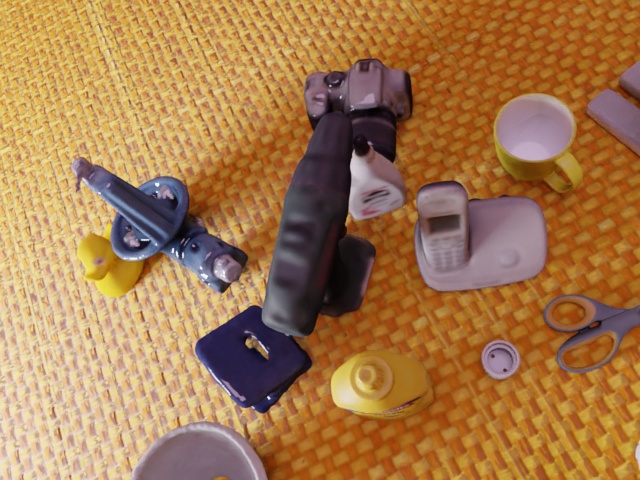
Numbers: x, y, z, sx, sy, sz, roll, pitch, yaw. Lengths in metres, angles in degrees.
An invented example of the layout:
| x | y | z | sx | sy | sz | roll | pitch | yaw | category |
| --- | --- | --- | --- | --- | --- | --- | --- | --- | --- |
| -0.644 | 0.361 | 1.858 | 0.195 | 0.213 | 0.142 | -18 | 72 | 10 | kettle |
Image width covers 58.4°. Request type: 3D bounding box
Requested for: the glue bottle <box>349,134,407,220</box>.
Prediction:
| x | y | z | sx | sy | sz | roll | pitch | yaw | category |
| --- | --- | --- | --- | --- | --- | --- | --- | --- | --- |
| 0.058 | -0.077 | 0.680 | 0.078 | 0.173 | 0.037 | -22 | 66 | 5 | glue bottle |

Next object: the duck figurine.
| x | y | z | sx | sy | sz | roll | pitch | yaw | category |
| --- | --- | --- | --- | --- | --- | --- | --- | --- | --- |
| -0.291 | 0.018 | 0.777 | 0.077 | 0.086 | 0.104 | -1 | 70 | 14 | duck figurine |

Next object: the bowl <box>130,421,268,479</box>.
| x | y | z | sx | sy | sz | roll | pitch | yaw | category |
| --- | --- | --- | --- | --- | --- | --- | --- | --- | --- |
| -0.126 | 0.292 | 0.639 | 0.167 | 0.075 | 0.167 | -5 | 69 | 12 | bowl |

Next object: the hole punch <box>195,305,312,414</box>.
| x | y | z | sx | sy | sz | roll | pitch | yaw | category |
| --- | --- | --- | --- | --- | --- | --- | --- | --- | --- |
| -0.078 | 0.135 | 0.678 | 0.101 | 0.091 | 0.108 | -45 | 66 | -5 | hole punch |

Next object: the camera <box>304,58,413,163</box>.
| x | y | z | sx | sy | sz | roll | pitch | yaw | category |
| --- | --- | --- | --- | --- | --- | --- | --- | --- | --- |
| 0.048 | -0.158 | 0.753 | 0.143 | 0.101 | 0.137 | -2 | 69 | 13 | camera |

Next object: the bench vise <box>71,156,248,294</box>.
| x | y | z | sx | sy | sz | roll | pitch | yaw | category |
| --- | --- | --- | --- | --- | --- | --- | --- | --- | --- |
| -0.185 | -0.028 | 0.695 | 0.207 | 0.220 | 0.121 | 12 | 73 | 18 | bench vise |

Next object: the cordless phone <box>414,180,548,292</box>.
| x | y | z | sx | sy | sz | roll | pitch | yaw | category |
| --- | --- | --- | --- | --- | --- | --- | --- | --- | --- |
| 0.173 | -0.014 | 0.621 | 0.147 | 0.185 | 0.094 | -11 | 67 | 10 | cordless phone |

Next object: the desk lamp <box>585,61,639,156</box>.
| x | y | z | sx | sy | sz | roll | pitch | yaw | category |
| --- | --- | --- | --- | --- | --- | --- | --- | --- | --- |
| 0.407 | -0.158 | 0.604 | 0.118 | 0.214 | 0.202 | -41 | 66 | -3 | desk lamp |

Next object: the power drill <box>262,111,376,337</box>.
| x | y | z | sx | sy | sz | roll | pitch | yaw | category |
| --- | --- | --- | --- | --- | --- | --- | --- | --- | --- |
| 0.006 | 0.002 | 0.643 | 0.075 | 0.209 | 0.230 | 11 | 73 | 18 | power drill |
